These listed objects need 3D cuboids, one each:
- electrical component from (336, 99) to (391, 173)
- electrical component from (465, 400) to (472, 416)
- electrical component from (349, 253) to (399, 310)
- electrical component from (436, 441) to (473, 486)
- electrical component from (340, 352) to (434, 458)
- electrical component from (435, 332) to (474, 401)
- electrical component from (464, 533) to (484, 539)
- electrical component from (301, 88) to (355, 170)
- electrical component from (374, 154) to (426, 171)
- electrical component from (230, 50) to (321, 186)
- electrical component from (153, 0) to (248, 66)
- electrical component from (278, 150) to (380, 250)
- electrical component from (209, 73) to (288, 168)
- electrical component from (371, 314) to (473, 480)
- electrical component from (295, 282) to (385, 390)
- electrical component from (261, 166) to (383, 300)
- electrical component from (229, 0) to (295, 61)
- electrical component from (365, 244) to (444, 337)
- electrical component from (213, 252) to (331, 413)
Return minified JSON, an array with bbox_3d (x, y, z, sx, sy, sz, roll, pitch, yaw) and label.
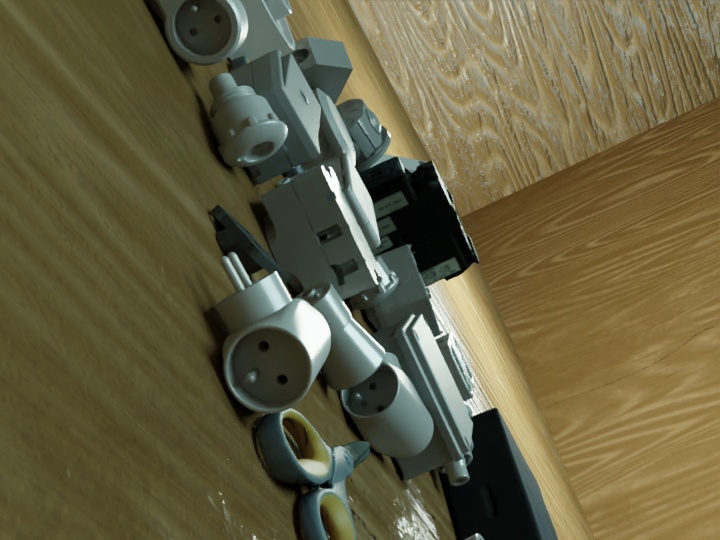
[{"bbox_3d":[-0.013,-0.132,1.099,0.051,0.080,0.080,54,13,-30],"label":"electrical component"},{"bbox_3d":[0.085,0.133,1.062,0.043,0.043,0.062,59,9,-34],"label":"electrical component"},{"bbox_3d":[0.000,0.000,0.924,0.062,0.048,0.048,57,10,-8],"label":"electrical component"},{"bbox_3d":[0.080,0.160,0.954,0.043,0.043,0.062,55,14,-50],"label":"electrical component"},{"bbox_3d":[0.015,0.086,0.771,0.077,0.043,0.079,54,14,-53],"label":"electrical component"},{"bbox_3d":[0.068,0.099,1.000,0.053,0.059,0.095,65,8,-2],"label":"electrical component"},{"bbox_3d":[0.069,0.212,0.724,0.055,0.047,0.055,62,9,-17],"label":"electrical component"},{"bbox_3d":[-0.040,-0.125,1.004,0.080,0.051,0.080,62,9,-17],"label":"electrical component"},{"bbox_3d":[0.039,-0.066,1.159,0.109,0.056,0.108,3,58,-47],"label":"electrical component"},{"bbox_3d":[-0.064,-0.112,0.788,0.061,0.061,0.096,60,10,-30],"label":"electrical component"},{"bbox_3d":[-0.123,-0.209,0.737,0.138,0.052,0.073,63,8,-14],"label":"electrical component"},{"bbox_3d":[-0.024,-0.044,0.839,0.061,0.062,0.096,61,10,-26],"label":"electrical component"},{"bbox_3d":[-0.081,-0.104,0.725,0.062,0.048,0.048,60,7,18],"label":"electrical component"},{"bbox_3d":[0.042,0.098,0.857,0.108,0.056,0.109,65,8,-1],"label":"electrical component"},{"bbox_3d":[-0.018,0.041,0.707,0.065,0.044,0.044,57,11,-20],"label":"electrical component"},{"bbox_3d":[-0.030,-0.020,0.757,0.089,0.056,0.050,65,8,0],"label":"electrical component"},{"bbox_3d":[-0.095,-0.227,0.931,0.108,0.060,0.108,62,9,-17],"label":"electrical component"},{"bbox_3d":[0.036,0.032,1.014,0.096,0.061,0.061,67,3,-57],"label":"electrical component"},{"bbox_3d":[-0.049,0.027,0.548,0.079,0.043,0.077,61,8,-4],"label":"electrical component"}]
